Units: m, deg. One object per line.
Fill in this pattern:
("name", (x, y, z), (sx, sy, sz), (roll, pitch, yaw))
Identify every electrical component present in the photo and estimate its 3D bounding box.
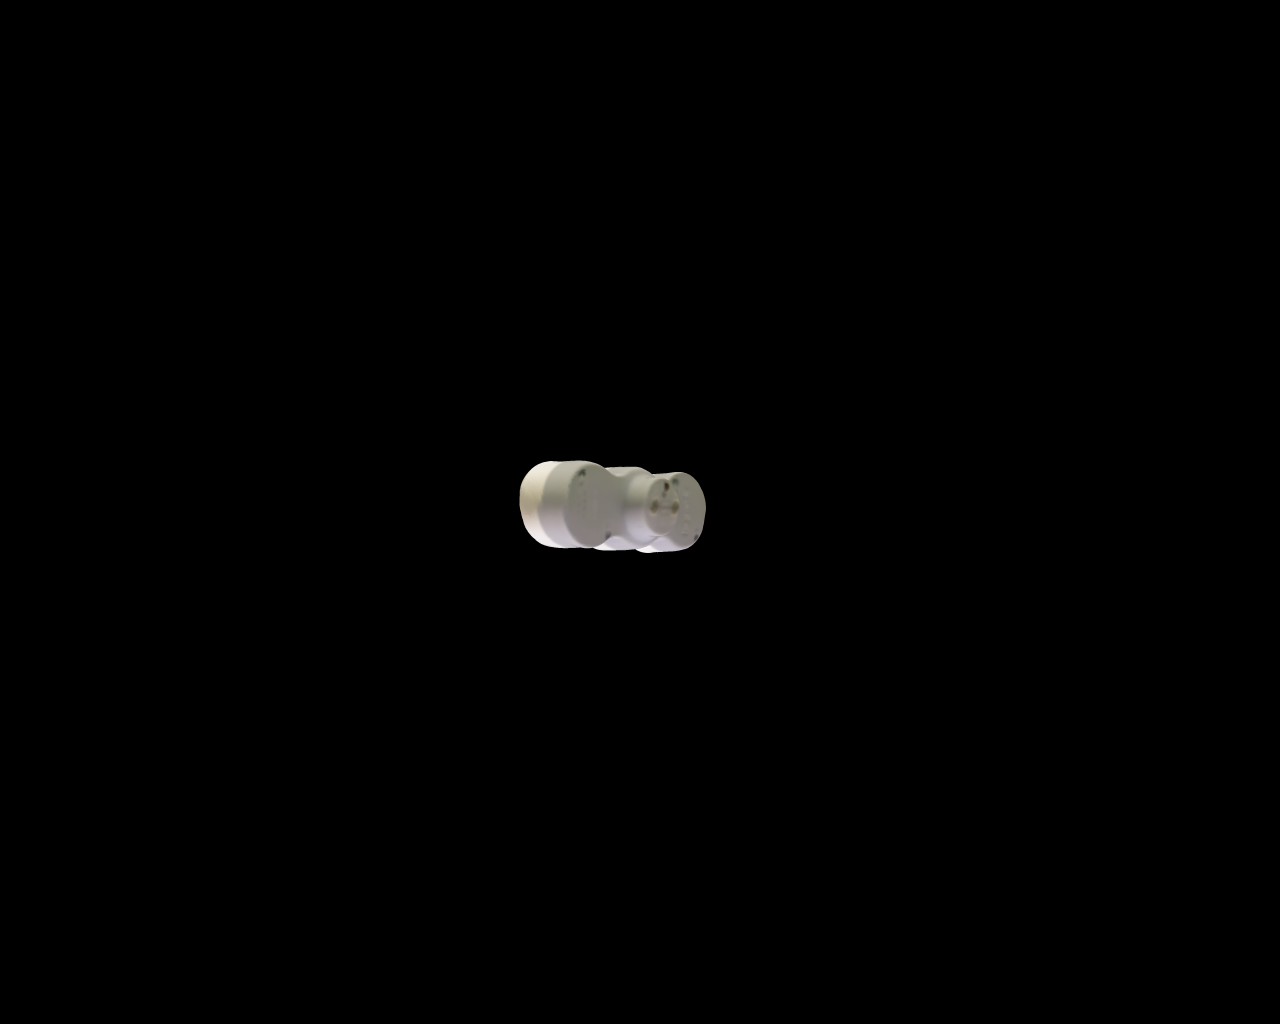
("electrical component", (0.001, -0.003, 0.650), (0.073, 0.052, 0.138), (-4, -6, 39))
